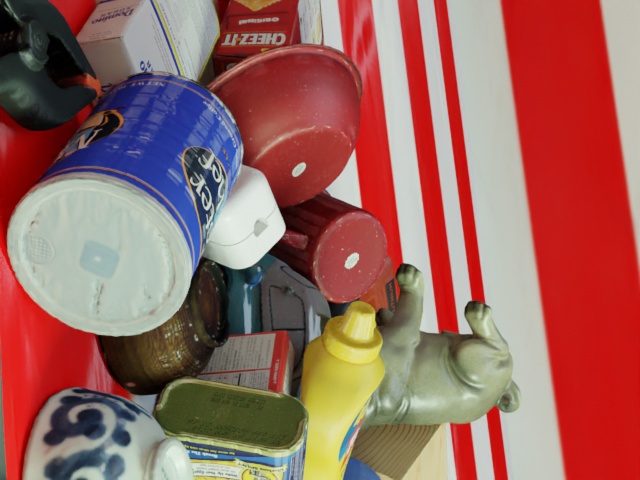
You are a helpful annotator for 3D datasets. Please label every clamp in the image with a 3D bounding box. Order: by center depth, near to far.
[{"bbox_3d":[-0.171,-0.116,0.578,0.171,0.039,0.120,7,82,-78],"label":"clamp"}]

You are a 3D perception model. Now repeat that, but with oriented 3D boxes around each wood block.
[{"bbox_3d":[0.066,0.248,1.036,0.090,0.091,0.206,-46,144,-36],"label":"wood block"}]

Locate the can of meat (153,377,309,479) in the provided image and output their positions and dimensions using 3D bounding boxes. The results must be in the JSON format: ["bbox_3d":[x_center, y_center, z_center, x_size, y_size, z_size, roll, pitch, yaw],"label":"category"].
[{"bbox_3d":[-0.058,0.141,0.692,0.057,0.102,0.084,-75,172,-52],"label":"can of meat"}]

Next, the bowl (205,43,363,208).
[{"bbox_3d":[-0.028,-0.074,0.830,0.055,0.162,0.162,61,4,30],"label":"bowl"}]

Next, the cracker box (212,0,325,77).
[{"bbox_3d":[-0.042,-0.159,0.970,0.213,0.072,0.164,-81,170,-46],"label":"cracker box"}]

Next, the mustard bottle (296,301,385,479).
[{"bbox_3d":[0.005,0.127,0.768,0.096,0.058,0.192,-57,165,-61],"label":"mustard bottle"}]

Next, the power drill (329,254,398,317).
[{"bbox_3d":[0.022,0.110,1.055,0.187,0.057,0.184,-53,142,-49],"label":"power drill"}]

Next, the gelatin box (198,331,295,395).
[{"bbox_3d":[-0.065,0.104,0.751,0.030,0.089,0.073,70,19,-44],"label":"gelatin box"}]

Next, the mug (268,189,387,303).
[{"bbox_3d":[-0.006,0.001,0.895,0.117,0.082,0.093,20,93,-40],"label":"mug"}]

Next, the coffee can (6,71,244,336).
[{"bbox_3d":[-0.109,-0.025,0.631,0.140,0.103,0.103,-74,152,-57],"label":"coffee can"}]

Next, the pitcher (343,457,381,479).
[{"bbox_3d":[0.003,0.287,0.823,0.242,0.145,0.149,-78,161,-58],"label":"pitcher"}]

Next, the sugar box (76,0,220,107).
[{"bbox_3d":[-0.120,-0.144,0.767,0.176,0.048,0.093,-74,153,-51],"label":"sugar box"}]

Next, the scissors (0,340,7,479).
[{"bbox_3d":[-0.154,0.150,0.542,0.096,0.016,0.201,58,28,-59],"label":"scissors"}]
